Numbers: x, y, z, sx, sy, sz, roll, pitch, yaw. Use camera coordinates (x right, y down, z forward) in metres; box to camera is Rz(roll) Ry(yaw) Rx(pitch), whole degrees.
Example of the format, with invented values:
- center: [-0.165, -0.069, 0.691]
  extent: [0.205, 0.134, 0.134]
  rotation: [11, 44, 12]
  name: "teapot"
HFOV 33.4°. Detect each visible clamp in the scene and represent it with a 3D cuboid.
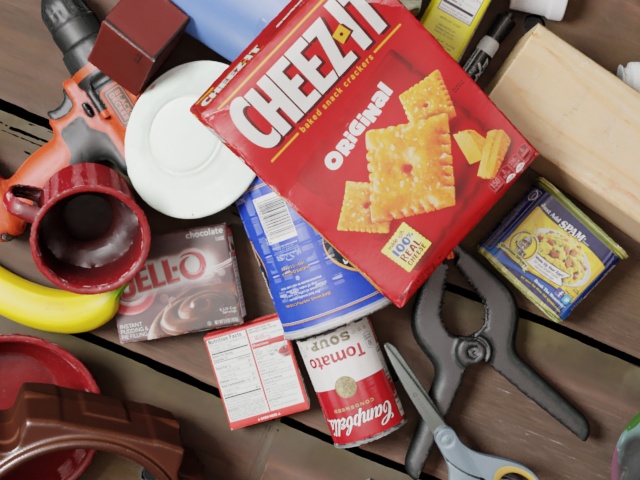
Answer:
- center: [0.126, 0.104, 0.937]
  extent: [0.164, 0.036, 0.210]
  rotation: [-21, 91, 3]
  name: "clamp"

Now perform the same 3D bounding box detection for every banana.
- center: [-0.253, 0.042, 0.929]
  extent: [0.198, 0.037, 0.070]
  rotation: [11, 100, 14]
  name: "banana"

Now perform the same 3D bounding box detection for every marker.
- center: [0.133, -0.148, 0.935]
  extent: [0.020, 0.020, 0.121]
  rotation: [34, 92, -1]
  name: "marker"

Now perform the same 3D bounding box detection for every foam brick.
- center: [-0.148, -0.162, 0.866]
  extent: [0.053, 0.078, 0.051]
  rotation: [38, 66, -9]
  name: "foam brick"

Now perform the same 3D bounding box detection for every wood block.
- center: [0.236, -0.082, 0.902]
  extent: [0.206, 0.091, 0.090]
  rotation: [35, 91, -1]
  name: "wood block"

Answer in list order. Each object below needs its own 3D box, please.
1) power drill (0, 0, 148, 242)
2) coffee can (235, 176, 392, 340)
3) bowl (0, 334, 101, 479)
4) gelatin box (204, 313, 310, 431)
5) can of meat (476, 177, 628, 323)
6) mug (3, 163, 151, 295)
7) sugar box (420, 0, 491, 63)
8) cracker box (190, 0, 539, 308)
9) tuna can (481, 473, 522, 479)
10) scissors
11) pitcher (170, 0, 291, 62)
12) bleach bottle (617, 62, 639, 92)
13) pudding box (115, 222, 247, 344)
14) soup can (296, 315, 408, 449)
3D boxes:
- center: [-0.238, -0.101, 0.921]
  extent: [0.187, 0.057, 0.184]
  rotation: [-33, 92, 2]
  name: "power drill"
- center: [-0.006, 0.001, 0.901]
  extent: [0.103, 0.103, 0.140]
  rotation: [-21, 92, 1]
  name: "coffee can"
- center: [-0.269, 0.148, 0.919]
  extent: [0.162, 0.055, 0.162]
  rotation: [-5, 107, -15]
  name: "bowl"
- center: [-0.055, 0.115, 0.943]
  extent: [0.073, 0.030, 0.089]
  rotation: [-16, 93, 2]
  name: "gelatin box"
- center: [0.198, 0.010, 0.923]
  extent: [0.102, 0.057, 0.084]
  rotation: [42, 94, -1]
  name: "can of meat"
- center: [-0.198, -0.017, 0.863]
  extent: [0.117, 0.081, 0.093]
  rotation: [17, 107, -20]
  name: "mug"
- center: [0.119, -0.202, 0.897]
  extent: [0.048, 0.093, 0.176]
  rotation: [26, 92, -1]
  name: "sugar box"
- center: [0.036, -0.080, 0.804]
  extent: [0.213, 0.072, 0.164]
  rotation: [44, 88, -18]
  name: "cracker box"
- center: [0.154, 0.248, 0.943]
  extent: [0.086, 0.034, 0.086]
  rotation: [0, 90, 2]
  name: "tuna can"
- center: [0.129, 0.171, 0.917]
  extent: [0.096, 0.016, 0.202]
  rotation: [-17, 91, 0]
  name: "scissors"
- center: [-0.094, -0.244, 0.879]
  extent: [0.243, 0.145, 0.149]
  rotation: [31, 70, 2]
  name: "pitcher"
- center: [0.384, -0.133, 0.914]
  extent: [0.251, 0.068, 0.102]
  rotation: [-2, 93, 3]
  name: "bleach bottle"
- center: [-0.127, 0.037, 0.935]
  extent: [0.113, 0.039, 0.090]
  rotation: [-10, 92, 1]
  name: "pudding box"
- center: [0.027, 0.120, 0.924]
  extent: [0.068, 0.068, 0.102]
  rotation: [-20, 91, 1]
  name: "soup can"
